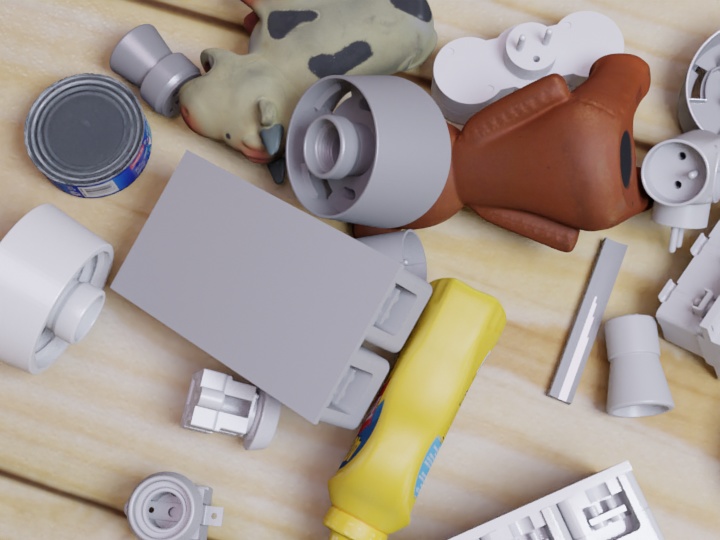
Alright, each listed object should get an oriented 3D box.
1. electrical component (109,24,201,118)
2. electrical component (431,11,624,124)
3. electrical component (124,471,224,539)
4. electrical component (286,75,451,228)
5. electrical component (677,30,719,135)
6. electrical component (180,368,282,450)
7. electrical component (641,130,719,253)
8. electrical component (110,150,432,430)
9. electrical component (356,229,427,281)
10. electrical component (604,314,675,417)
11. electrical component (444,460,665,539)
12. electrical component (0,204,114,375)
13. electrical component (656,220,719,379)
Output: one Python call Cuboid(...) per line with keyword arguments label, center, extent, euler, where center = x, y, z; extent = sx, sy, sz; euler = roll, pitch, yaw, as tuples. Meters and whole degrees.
Cuboid(label="electrical component", center=(-0.147, -0.144, 0.780), extent=(0.055, 0.045, 0.045), euler=(43, 80, 10))
Cuboid(label="electrical component", center=(0.120, -0.151, 0.764), extent=(0.138, 0.073, 0.052), euler=(-13, 75, -3))
Cuboid(label="electrical component", center=(-0.123, 0.155, 0.693), extent=(0.066, 0.055, 0.048), euler=(5, 75, 2))
Cuboid(label="electrical component", center=(0.001, -0.076, 0.688), extent=(0.064, 0.099, 0.099), euler=(-1, 70, -42))
Cuboid(label="electrical component", center=(0.277, -0.123, 0.759), extent=(0.099, 0.064, 0.099), euler=(0, 75, 1))
Cuboid(label="electrical component", center=(-0.084, 0.091, 0.709), extent=(0.055, 0.066, 0.048), euler=(16, 75, -15))
Cuboid(label="electrical component", center=(0.217, -0.051, 0.719), extent=(0.044, 0.077, 0.079), euler=(12, 107, 26))
Cuboid(label="electrical component", center=(-0.058, 0.012, 0.693), extent=(0.186, 0.060, 0.105), euler=(29, 90, 31))
Cuboid(label="electrical component", center=(0.000, 0.000, 0.729), extent=(0.081, 0.043, 0.043), euler=(-9, 73, 24))
Cuboid(label="electrical component", center=(0.185, 0.063, 0.723), extent=(0.044, 0.044, 0.065), euler=(-2, 70, 0))
Cuboid(label="electrical component", center=(0.104, 0.180, 0.666), extent=(0.150, 0.089, 0.061), euler=(-23, 76, -5))
Cuboid(label="electrical component", center=(-0.204, 0.018, 0.708), extent=(0.060, 0.108, 0.108), euler=(29, 77, 2))
Cuboid(label="electrical component", center=(0.257, 0.003, 0.722), extent=(0.063, 0.078, 0.121), euler=(28, 75, 38))
